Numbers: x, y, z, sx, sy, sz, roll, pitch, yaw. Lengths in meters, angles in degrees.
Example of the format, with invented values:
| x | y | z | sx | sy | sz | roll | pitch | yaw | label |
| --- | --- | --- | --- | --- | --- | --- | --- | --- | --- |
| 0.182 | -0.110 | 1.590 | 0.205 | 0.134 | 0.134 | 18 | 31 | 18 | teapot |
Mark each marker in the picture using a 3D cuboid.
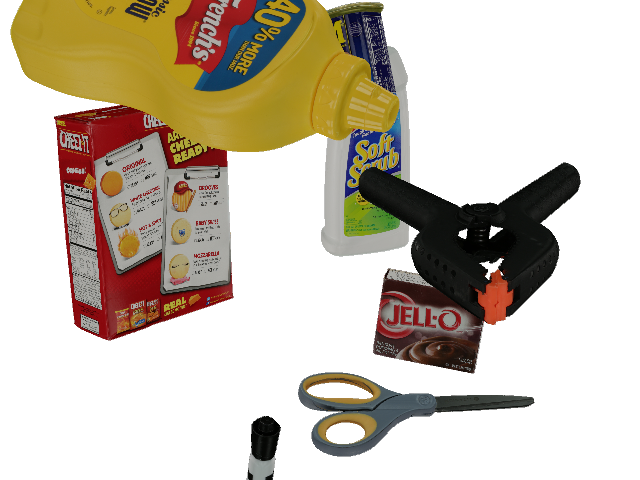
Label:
| x | y | z | sx | sy | sz | roll | pitch | yaw | label |
| --- | --- | --- | --- | --- | --- | --- | --- | --- | --- |
| -0.041 | 0.166 | 0.712 | 0.020 | 0.121 | 0.020 | 6 | 31 | -4 | marker |

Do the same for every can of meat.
| x | y | z | sx | sy | sz | roll | pitch | yaw | label |
| --- | --- | --- | --- | --- | --- | --- | --- | --- | --- |
| 0.011 | -0.148 | 0.907 | 0.102 | 0.084 | 0.057 | -10 | 3 | 36 | can of meat |

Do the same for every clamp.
| x | y | z | sx | sy | sz | roll | pitch | yaw | label |
| --- | --- | --- | --- | --- | --- | --- | --- | --- | --- |
| 0.098 | -0.008 | 0.727 | 0.164 | 0.036 | 0.210 | 1 | 26 | 10 | clamp |

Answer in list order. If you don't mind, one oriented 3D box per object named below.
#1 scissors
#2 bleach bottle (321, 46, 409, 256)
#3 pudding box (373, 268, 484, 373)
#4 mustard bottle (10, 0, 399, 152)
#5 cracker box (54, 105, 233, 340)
| x | y | z | sx | sy | sz | roll | pitch | yaw | label |
| --- | --- | --- | --- | --- | --- | --- | --- | --- | --- |
| 0.078 | 0.151 | 0.897 | 0.202 | 0.016 | 0.096 | 8 | 39 | 6 | scissors |
| 0.047 | -0.111 | 1.168 | 0.102 | 0.251 | 0.068 | -7 | 25 | -9 | bleach bottle |
| 0.117 | 0.085 | 1.137 | 0.113 | 0.090 | 0.039 | 10 | 23 | 7 | pudding box |
| -0.051 | -0.093 | 0.531 | 0.192 | 0.096 | 0.058 | 22 | -33 | 17 | mustard bottle |
| -0.171 | -0.028 | 1.059 | 0.072 | 0.214 | 0.163 | 13 | 22 | 42 | cracker box |
